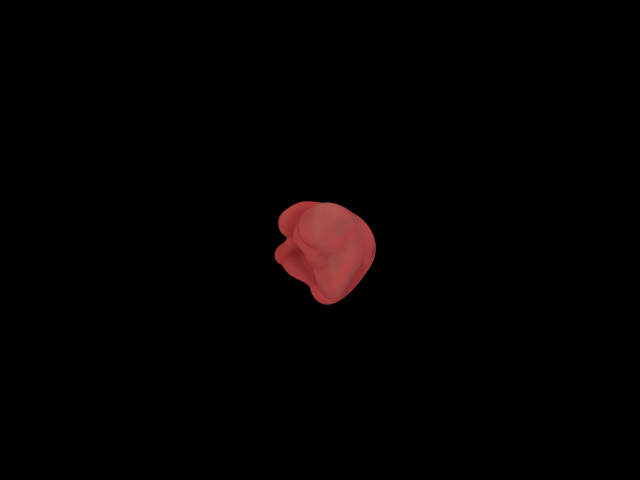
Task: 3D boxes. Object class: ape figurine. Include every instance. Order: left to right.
[{"bbox_3d":[0.004,0.001,0.400,0.076,0.092,0.078,-8,66,-3],"label":"ape figurine"}]
